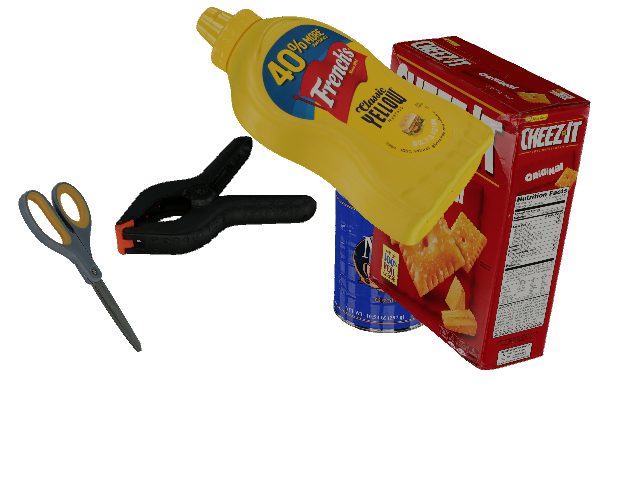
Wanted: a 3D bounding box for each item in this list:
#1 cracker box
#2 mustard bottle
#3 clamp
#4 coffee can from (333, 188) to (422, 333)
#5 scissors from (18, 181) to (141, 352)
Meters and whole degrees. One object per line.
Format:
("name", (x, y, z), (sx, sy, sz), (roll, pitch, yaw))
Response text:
("cracker box", (0.112, -0.031, 0.830), (0.072, 0.214, 0.164), (-12, 32, -27))
("mustard bottle", (0.004, -0.084, 0.650), (0.192, 0.096, 0.058), (35, -35, 10))
("clamp", (-0.102, -0.038, 0.929), (0.171, 0.039, 0.120), (-15, 39, -20))
("coffee can", (0.064, 0.005, 1.044), (0.103, 0.140, 0.103), (0, 27, 0))
("scissors", (-0.240, 0.019, 1.132), (0.016, 0.201, 0.096), (-27, 24, 30))
